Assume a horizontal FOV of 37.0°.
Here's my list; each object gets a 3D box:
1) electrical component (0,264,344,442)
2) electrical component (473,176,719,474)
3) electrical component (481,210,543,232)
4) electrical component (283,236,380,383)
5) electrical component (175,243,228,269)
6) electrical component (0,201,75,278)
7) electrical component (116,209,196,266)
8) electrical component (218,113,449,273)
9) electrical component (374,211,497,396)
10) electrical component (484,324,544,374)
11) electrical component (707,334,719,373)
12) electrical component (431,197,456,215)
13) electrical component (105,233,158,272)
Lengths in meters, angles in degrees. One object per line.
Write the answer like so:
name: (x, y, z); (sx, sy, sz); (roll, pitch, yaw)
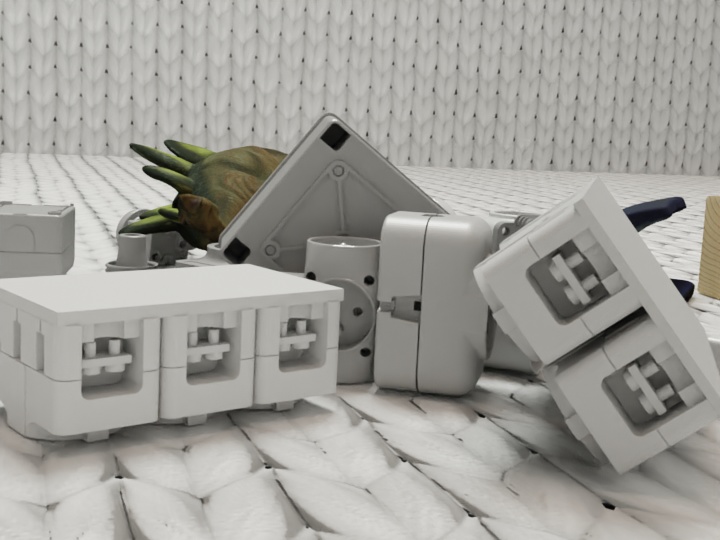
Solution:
electrical component: (-0.095, 0.037, 0.525); (0.150, 0.061, 0.089); (-4, 11, -39)
electrical component: (0.118, 0.019, 0.526); (0.060, 0.105, 0.186); (-35, -2, 16)
electrical component: (0.150, -0.025, 1.032); (0.095, 0.059, 0.054); (-4, 11, -37)
electrical component: (-0.028, 0.020, 0.608); (0.079, 0.077, 0.044); (4, 9, 5)
electrical component: (-0.076, 0.012, 0.720); (0.050, 0.055, 0.089); (10, 11, 38)
electrical component: (-0.264, -0.021, 0.861); (0.062, 0.061, 0.096); (2, 8, -7)
electrical component: (-0.193, -0.030, 0.997); (0.055, 0.048, 0.066); (20, 18, 39)
electrical component: (-0.012, -0.021, 0.655); (0.109, 0.108, 0.056); (40, 5, -12)
electrical component: (0.044, 0.018, 0.588); (0.059, 0.095, 0.054); (5, 9, 13)
electrical component: (0.081, 0.034, 0.667); (0.077, 0.043, 0.079); (7, 10, 26)
electrical component: (0.232, 0.036, 0.598); (0.047, 0.075, 0.083); (9, 11, 42)
electrical component: (0.039, -0.023, 0.805); (0.057, 0.058, 0.078); (-19, 24, -36)
electrical component: (-0.149, 0.008, 0.703); (0.048, 0.062, 0.048); (3, 9, 0)
